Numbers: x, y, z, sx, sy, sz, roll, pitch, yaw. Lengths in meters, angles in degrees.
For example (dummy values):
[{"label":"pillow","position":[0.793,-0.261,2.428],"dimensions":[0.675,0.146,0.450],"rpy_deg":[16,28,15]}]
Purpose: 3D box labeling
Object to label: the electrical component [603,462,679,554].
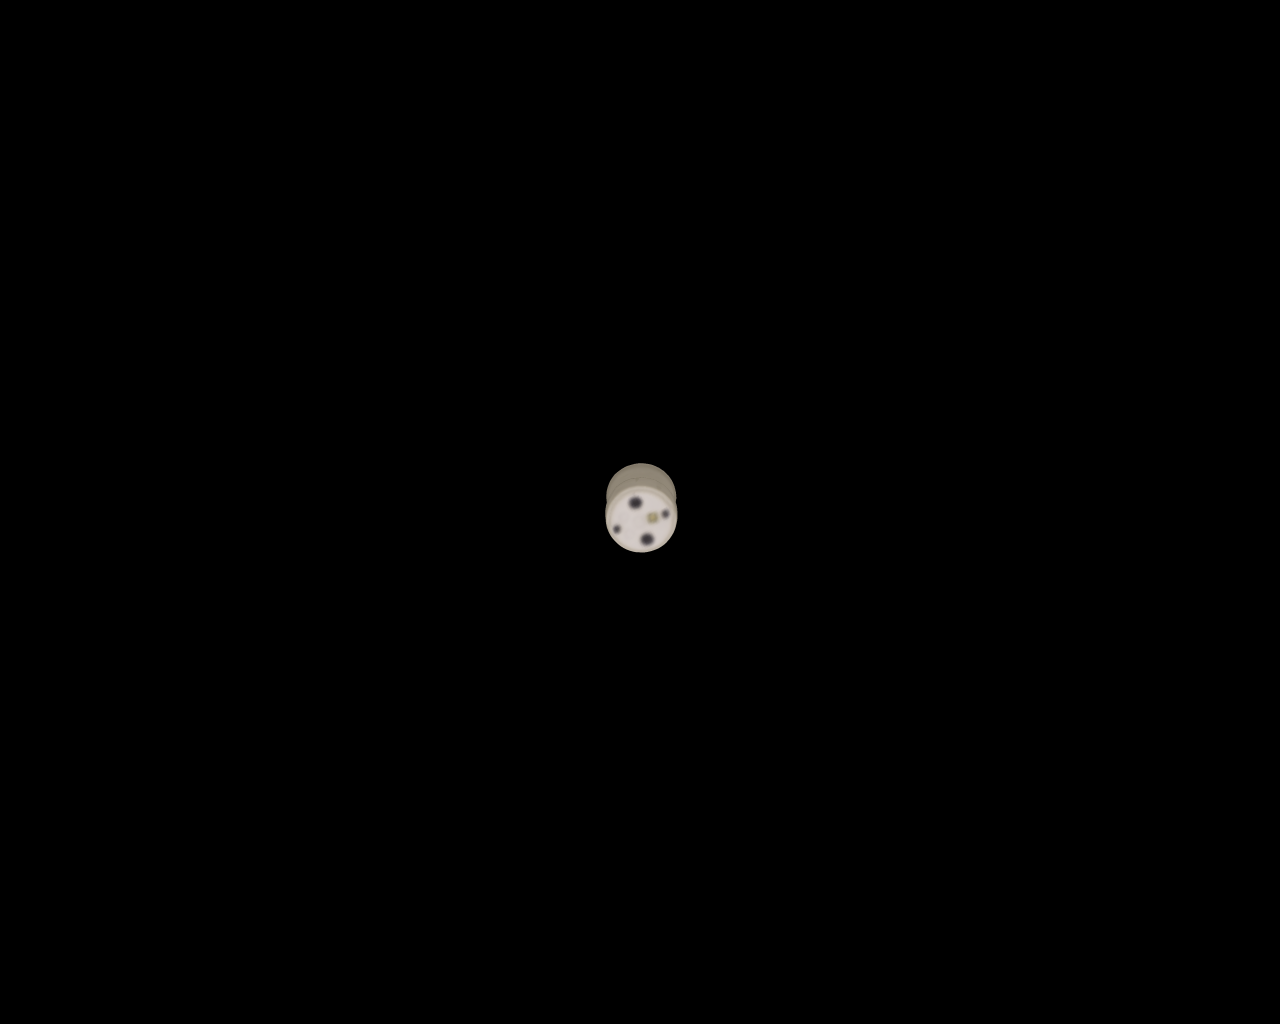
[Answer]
[{"label":"electrical component","position":[0.001,-0.003,0.650],"dimensions":[0.045,0.044,0.055],"rpy_deg":[0,16,0]}]
